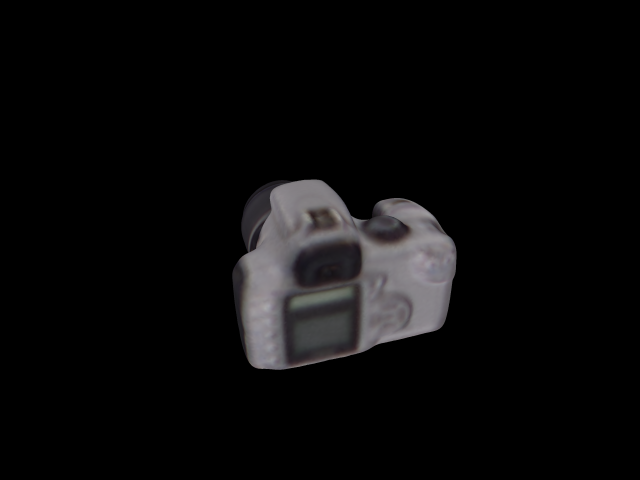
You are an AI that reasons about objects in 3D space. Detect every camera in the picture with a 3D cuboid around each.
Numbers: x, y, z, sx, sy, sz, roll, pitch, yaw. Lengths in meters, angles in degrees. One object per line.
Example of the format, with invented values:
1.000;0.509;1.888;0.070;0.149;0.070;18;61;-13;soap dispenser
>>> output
0.004;0.001;0.400;0.143;0.101;0.136;-10;34;-15;camera
